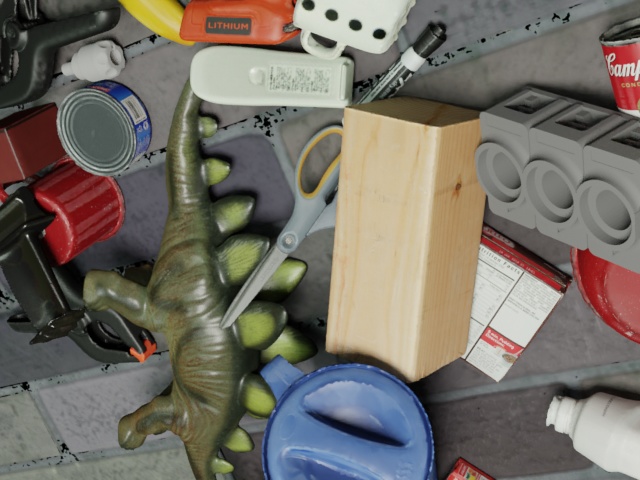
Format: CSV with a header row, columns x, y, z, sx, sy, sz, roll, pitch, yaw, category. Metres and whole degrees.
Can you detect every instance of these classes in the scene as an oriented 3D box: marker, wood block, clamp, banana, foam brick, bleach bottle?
x,y,z,sx,sy,sz,roll,pitch,yaw,category
0.061,-0.132,0.874,0.020,0.020,0.121,44,124,-1,marker
0.072,-0.003,0.861,0.090,0.090,0.206,18,112,35,wood block
-0.247,0.069,1.106,0.171,0.039,0.120,19,126,11,clamp
-0.259,-0.187,0.971,0.165,0.036,0.210,48,128,21,clamp
-0.168,-0.252,0.912,0.070,0.037,0.198,-12,108,31,banana
-0.287,-0.092,1.022,0.053,0.078,0.051,-7,111,30,foam brick
0.312,0.174,0.870,0.251,0.102,0.068,15,111,25,bleach bottle

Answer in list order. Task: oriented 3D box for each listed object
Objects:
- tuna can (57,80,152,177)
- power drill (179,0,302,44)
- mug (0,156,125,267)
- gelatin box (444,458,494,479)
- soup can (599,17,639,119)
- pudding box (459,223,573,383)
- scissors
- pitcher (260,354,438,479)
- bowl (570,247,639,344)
x,y,z,sx,sy,sz,roll,pitch,yaw,category
-0.202,-0.105,1.001,0.086,0.033,0.086,10,118,20,tuna can
-0.082,-0.255,0.858,0.185,0.057,0.188,8,117,21,power drill
-0.260,-0.031,1.036,0.117,0.081,0.093,32,123,8,mug
0.142,0.263,1.022,0.073,0.030,0.089,32,123,8,gelatin box
0.247,-0.107,0.771,0.069,0.068,0.102,-10,110,28,soup can
0.147,0.055,0.914,0.090,0.039,0.114,34,121,10,pudding box
-0.006,0.001,0.921,0.096,0.016,0.202,22,94,-2,scissors
0.033,0.189,0.918,0.145,0.242,0.149,-2,70,10,pitcher
0.272,0.028,0.832,0.162,0.055,0.162,11,118,20,bowl
